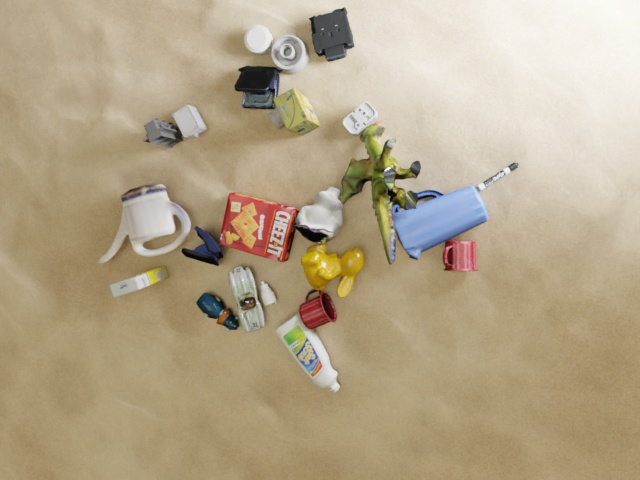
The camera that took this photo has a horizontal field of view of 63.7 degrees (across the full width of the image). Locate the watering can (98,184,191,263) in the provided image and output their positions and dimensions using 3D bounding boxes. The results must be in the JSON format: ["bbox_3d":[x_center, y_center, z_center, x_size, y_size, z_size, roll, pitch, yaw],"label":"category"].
[{"bbox_3d":[-0.573,-0.051,1.621,0.346,0.104,0.224,-13,89,13],"label":"watering can"}]

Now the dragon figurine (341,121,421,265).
[{"bbox_3d":[0.146,-0.143,1.424,0.242,0.121,0.413,0,77,56],"label":"dragon figurine"}]

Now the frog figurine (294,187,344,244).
[{"bbox_3d":[0.005,-0.076,1.506,0.137,0.120,0.163,5,58,24],"label":"frog figurine"}]
